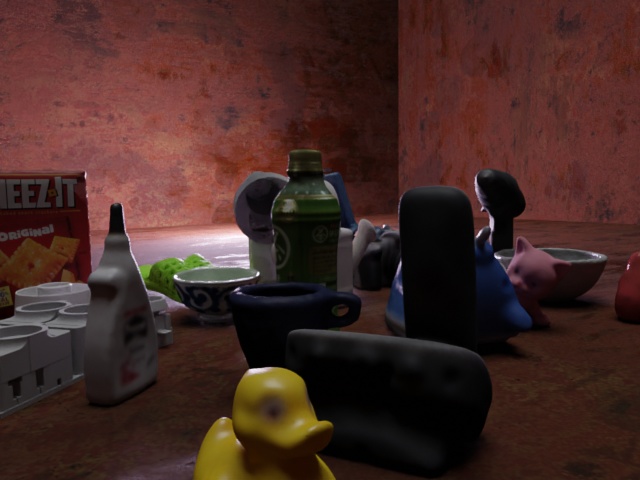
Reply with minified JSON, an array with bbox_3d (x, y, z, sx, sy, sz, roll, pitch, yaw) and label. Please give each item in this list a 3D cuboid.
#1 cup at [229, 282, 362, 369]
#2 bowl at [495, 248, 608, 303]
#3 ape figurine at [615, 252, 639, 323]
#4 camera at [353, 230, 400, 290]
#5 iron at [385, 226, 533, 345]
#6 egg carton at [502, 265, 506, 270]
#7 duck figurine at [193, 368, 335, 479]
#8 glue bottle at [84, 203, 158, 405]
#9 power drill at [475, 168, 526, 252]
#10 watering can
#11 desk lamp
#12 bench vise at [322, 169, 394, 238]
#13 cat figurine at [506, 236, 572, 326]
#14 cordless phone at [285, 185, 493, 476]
[{"bbox_3d":[-0.021,0.090,0.518,0.117,0.095,0.091,-1,6,0],"label":"cup"},{"bbox_3d":[0.361,0.057,0.905,0.167,0.075,0.167,-1,6,0],"label":"bowl"},{"bbox_3d":[0.431,0.061,0.764,0.076,0.092,0.077,-2,6,-10],"label":"ape figurine"},{"bbox_3d":[0.140,0.036,1.022,0.143,0.101,0.136,-4,6,-28],"label":"camera"},{"bbox_3d":[0.143,0.046,0.708,0.119,0.141,0.257,-3,6,-18],"label":"iron"},{"bbox_3d":[0.208,0.066,0.865,0.151,0.069,0.107,-4,6,-27],"label":"egg carton"},{"bbox_3d":[-0.030,0.114,0.323,0.078,0.086,0.104,-6,8,-44],"label":"duck figurine"},{"bbox_3d":[-0.180,0.053,0.515,0.037,0.173,0.078,0,6,13],"label":"glue bottle"},{"bbox_3d":[0.309,-0.017,0.985,0.075,0.208,0.230,2,6,27],"label":"power drill"},{"bbox_3d":[0.007,0.003,0.897,0.100,0.194,0.173,4,7,39],"label":"watering can"},{"bbox_3d":[-0.103,-0.019,1.043,0.118,0.213,0.203,-2,6,-14],"label":"desk lamp"},{"bbox_3d":[0.041,-0.030,1.099,0.208,0.220,0.121,-6,8,-42],"label":"bench vise"},{"bbox_3d":[0.261,0.052,0.748,0.067,0.118,0.127,-3,6,-23],"label":"cat figurine"},{"bbox_3d":[0.047,0.054,0.412,0.147,0.185,0.094,2,6,23],"label":"cordless phone"}]
